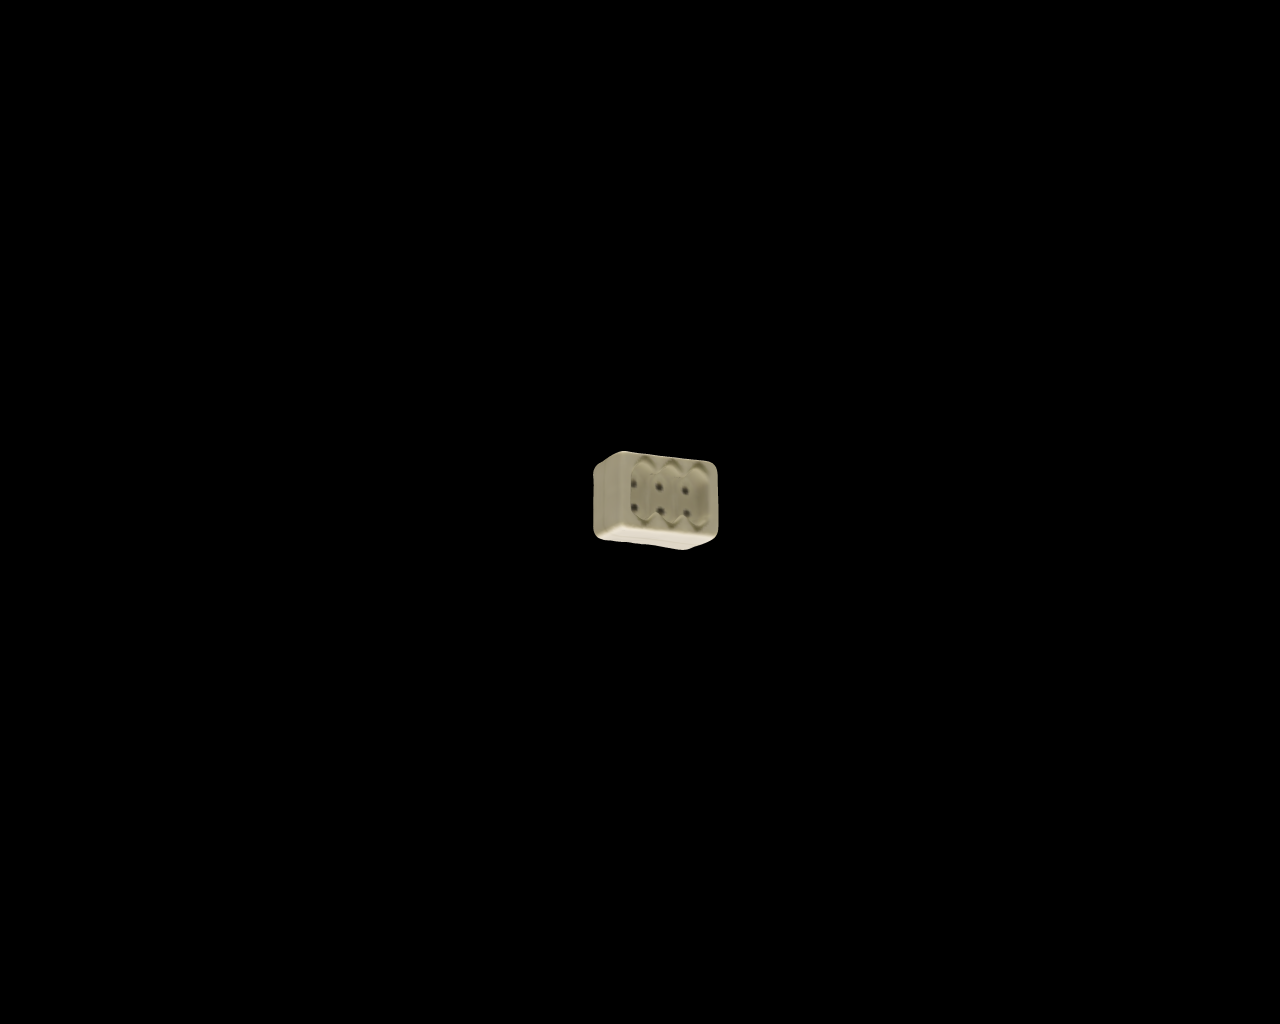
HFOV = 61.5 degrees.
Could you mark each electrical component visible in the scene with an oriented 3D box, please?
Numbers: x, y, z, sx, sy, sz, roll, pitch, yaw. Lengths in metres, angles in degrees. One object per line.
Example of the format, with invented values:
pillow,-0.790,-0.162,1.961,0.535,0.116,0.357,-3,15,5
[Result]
electrical component,0.001,-0.003,0.650,0.066,0.047,0.076,7,-15,-26
